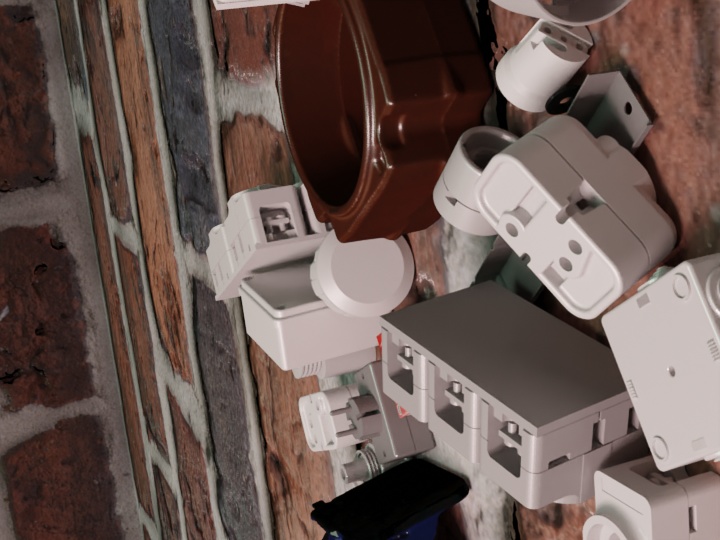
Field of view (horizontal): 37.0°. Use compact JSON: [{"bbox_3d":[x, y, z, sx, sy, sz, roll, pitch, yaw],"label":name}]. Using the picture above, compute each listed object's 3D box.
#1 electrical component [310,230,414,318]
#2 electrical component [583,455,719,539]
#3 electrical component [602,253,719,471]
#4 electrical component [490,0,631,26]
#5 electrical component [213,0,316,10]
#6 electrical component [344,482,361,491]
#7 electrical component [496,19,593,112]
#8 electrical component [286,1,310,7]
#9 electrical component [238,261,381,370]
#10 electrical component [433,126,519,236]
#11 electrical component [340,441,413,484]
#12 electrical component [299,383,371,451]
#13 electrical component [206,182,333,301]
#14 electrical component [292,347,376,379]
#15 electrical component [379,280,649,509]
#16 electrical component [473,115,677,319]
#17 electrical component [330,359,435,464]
[{"bbox_3d":[0.000,0.000,0.878,0.051,0.080,0.080,153,105,-74],"label":"electrical component"},{"bbox_3d":[0.158,0.151,0.579,0.050,0.056,0.089,-156,57,-65],"label":"electrical component"},{"bbox_3d":[0.167,0.043,0.512,0.099,0.048,0.099,127,128,-63],"label":"electrical component"},{"bbox_3d":[0.097,-0.169,0.516,0.064,0.099,0.099,42,138,49],"label":"electrical component"},{"bbox_3d":[-0.005,-0.220,0.626,0.060,0.186,0.105,114,140,-57],"label":"electrical component"},{"bbox_3d":[0.007,0.198,1.022,0.061,0.035,0.035,117,138,-55],"label":"electrical component"},{"bbox_3d":[0.104,-0.117,0.605,0.046,0.040,0.040,-51,53,57],"label":"electrical component"},{"bbox_3d":[-0.034,-0.208,0.691,0.064,0.042,0.081,39,118,41],"label":"electrical component"},{"bbox_3d":[-0.040,0.036,0.956,0.109,0.109,0.056,-146,46,-62],"label":"electrical component"},{"bbox_3d":[0.079,-0.057,0.680,0.047,0.055,0.055,110,143,-47],"label":"electrical component"},{"bbox_3d":[0.013,0.174,0.954,0.048,0.062,0.048,169,90,-69],"label":"electrical component"},{"bbox_3d":[-0.013,0.136,1.008,0.095,0.059,0.053,150,107,-68],"label":"electrical component"},{"bbox_3d":[-0.076,-0.031,1.018,0.186,0.105,0.060,140,117,-66],"label":"electrical component"},{"bbox_3d":[-0.031,0.078,0.992,0.043,0.081,0.043,169,90,-69],"label":"electrical component"},{"bbox_3d":[0.089,0.071,0.640,0.150,0.089,0.061,34,133,50],"label":"electrical component"},{"bbox_3d":[0.115,-0.031,0.567,0.095,0.059,0.053,49,151,11],"label":"electrical component"},{"bbox_3d":[0.012,0.123,0.913,0.047,0.076,0.083,136,121,-65],"label":"electrical component"}]
